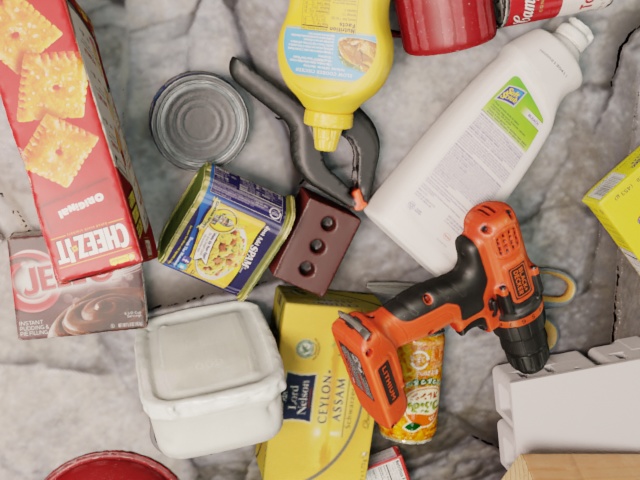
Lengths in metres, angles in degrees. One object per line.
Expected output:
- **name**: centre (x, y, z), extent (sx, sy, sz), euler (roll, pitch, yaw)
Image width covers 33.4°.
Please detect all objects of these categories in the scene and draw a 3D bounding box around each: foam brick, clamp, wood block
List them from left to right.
- **foam brick**: centre (-0.006, 0.001, 0.944), extent (0.053, 0.051, 0.078), euler (23, 97, -14)
- **clamp**: centre (0.011, -0.112, 0.931), extent (0.120, 0.039, 0.171), euler (-31, 104, 2)
- **wood block**: centre (0.268, 0.255, 0.971), extent (0.205, 0.091, 0.090), euler (5, 131, -21)

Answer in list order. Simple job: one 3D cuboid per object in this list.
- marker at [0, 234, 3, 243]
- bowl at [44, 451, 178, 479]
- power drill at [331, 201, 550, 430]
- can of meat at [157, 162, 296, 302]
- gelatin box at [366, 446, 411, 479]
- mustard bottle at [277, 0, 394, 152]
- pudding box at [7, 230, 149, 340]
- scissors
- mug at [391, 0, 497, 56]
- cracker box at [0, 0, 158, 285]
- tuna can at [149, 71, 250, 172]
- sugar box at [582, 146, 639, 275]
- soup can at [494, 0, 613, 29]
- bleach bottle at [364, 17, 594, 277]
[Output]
- **marker**: centre (-0.325, 0.029, 0.912), extent (0.121, 0.020, 0.020), euler (-36, 105, -1)
- **bowl**: centre (-0.191, 0.277, 0.969), extent (0.162, 0.055, 0.162), euler (-2, 102, -10)
- **power drill**: centre (0.112, 0.080, 0.920), extent (0.187, 0.057, 0.184), euler (-32, 122, -17)
- **can of meat**: centre (-0.082, -0.008, 0.911), extent (0.083, 0.057, 0.102), euler (24, 121, -18)
- **gelatin box**: centre (0.046, 0.246, 1.017), extent (0.089, 0.030, 0.073), euler (-21, 104, -5)
- **mustard bottle**: centre (0.014, -0.168, 0.869), extent (0.096, 0.058, 0.192), euler (10, 103, 18)
- **pudding box**: centre (-0.208, 0.035, 0.923), extent (0.113, 0.039, 0.090), euler (-5, 101, -9)
- **scissors**: centre (0.145, 0.072, 1.004), extent (0.201, 0.016, 0.096), euler (-8, 103, -8)
- **mug**: centre (0.093, -0.203, 0.906), extent (0.117, 0.093, 0.081), euler (-5, 110, 22)
- **cracker box**: centre (-0.190, -0.078, 0.817), extent (0.072, 0.164, 0.214), euler (-16, 91, -4)
- **tuna can**: centre (-0.103, -0.101, 0.915), extent (0.086, 0.034, 0.086), euler (-2, 102, -9)
- **sugar box**: centre (0.336, -0.002, 1.006), extent (0.093, 0.048, 0.176), euler (-41, 104, 0)
- **soup can**: centre (0.196, -0.225, 0.923), extent (0.102, 0.068, 0.068), euler (-12, 104, -8)
- **bleach bottle**: centre (0.155, -0.089, 0.949), extent (0.102, 0.068, 0.251), euler (41, 90, -20)
